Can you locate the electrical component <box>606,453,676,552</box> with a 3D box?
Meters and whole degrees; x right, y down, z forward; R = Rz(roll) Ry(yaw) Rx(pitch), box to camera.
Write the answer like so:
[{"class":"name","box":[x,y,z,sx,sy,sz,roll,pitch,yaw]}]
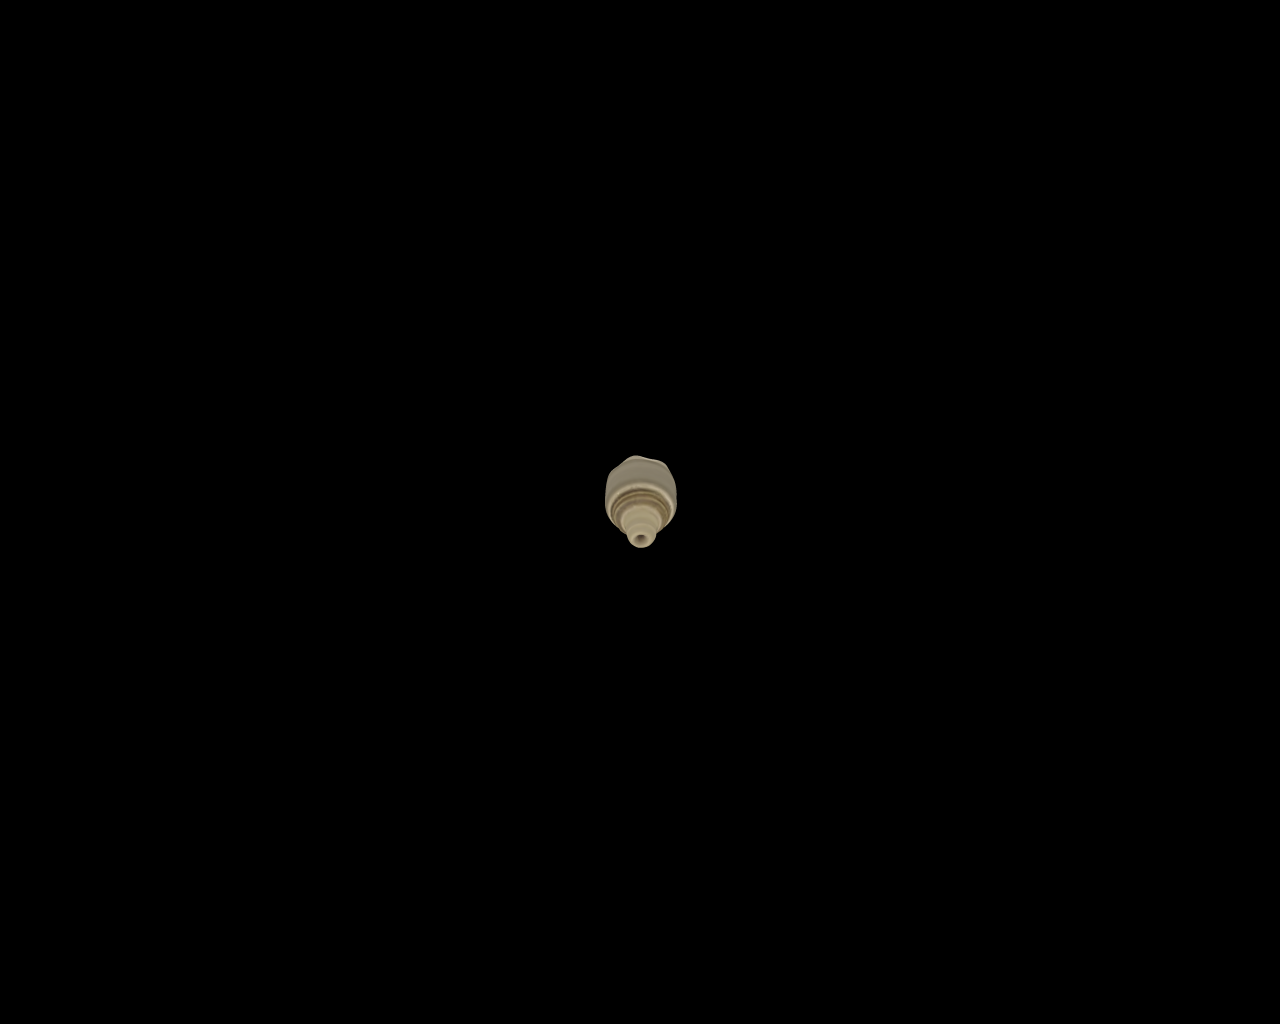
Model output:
[{"class":"electrical component","box":[0.001,-0.003,0.650,0.043,0.043,0.062,0,39,0]}]
